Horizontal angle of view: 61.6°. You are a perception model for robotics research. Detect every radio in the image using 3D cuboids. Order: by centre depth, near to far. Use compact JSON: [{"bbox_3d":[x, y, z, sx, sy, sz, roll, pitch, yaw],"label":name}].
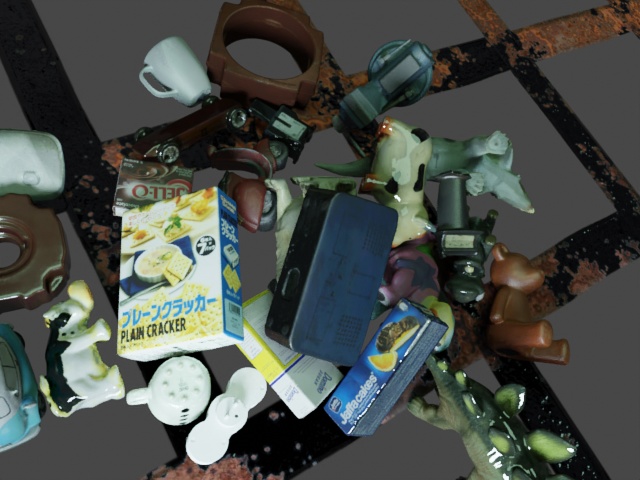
[{"bbox_3d":[0.017,0.048,0.742,0.131,0.073,0.229,19,85,-37],"label":"radio"}]

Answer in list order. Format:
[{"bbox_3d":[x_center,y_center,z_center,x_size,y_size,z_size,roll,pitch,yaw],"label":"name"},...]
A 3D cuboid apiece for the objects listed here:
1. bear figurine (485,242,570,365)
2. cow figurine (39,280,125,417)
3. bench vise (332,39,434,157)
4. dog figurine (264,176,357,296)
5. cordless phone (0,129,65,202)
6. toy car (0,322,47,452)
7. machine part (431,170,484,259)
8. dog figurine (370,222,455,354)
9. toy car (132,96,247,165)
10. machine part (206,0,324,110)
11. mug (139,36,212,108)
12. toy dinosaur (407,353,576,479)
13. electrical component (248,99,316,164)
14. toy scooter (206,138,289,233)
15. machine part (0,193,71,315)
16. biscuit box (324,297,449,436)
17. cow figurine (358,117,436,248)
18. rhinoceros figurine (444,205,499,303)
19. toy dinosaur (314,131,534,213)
[{"bbox_3d":[0.350,0.102,0.912,0.120,0.132,0.196,40,58,-36],"label":"bear figurine"},{"bbox_3d":[-0.324,0.139,0.705,0.098,0.068,0.167,-18,72,-23],"label":"cow figurine"},{"bbox_3d":[0.126,-0.287,1.019,0.129,0.223,0.241,39,30,-2],"label":"bench vise"},{"bbox_3d":[-0.006,-0.003,0.839,0.172,0.121,0.190,-9,104,-37],"label":"dog figurine"},{"bbox_3d":[-0.434,-0.134,0.735,0.147,0.184,0.089,0,61,-18],"label":"cordless phone"},{"bbox_3d":[-0.401,0.171,0.645,0.109,0.103,0.161,-12,71,-24],"label":"toy car"},{"bbox_3d":[0.217,-0.041,0.859,0.084,0.039,0.138,-4,86,-12],"label":"machine part"},{"bbox_3d":[0.167,0.057,0.884,0.191,0.108,0.219,38,57,3],"label":"dog figurine"},{"bbox_3d":[-0.214,-0.181,0.895,0.089,0.053,0.202,32,55,32],"label":"toy car"},{"bbox_3d":[-0.101,-0.340,1.000,0.201,0.087,0.201,13,62,-13],"label":"machine part"},{"bbox_3d":[-0.247,-0.280,0.927,0.107,0.081,0.109,48,53,0],"label":"mug"},{"bbox_3d":[0.261,0.316,0.734,0.105,0.198,0.471,-30,76,-25],"label":"toy dinosaur"},{"bbox_3d":[-0.074,-0.198,0.961,0.119,0.047,0.075,27,60,-4],"label":"electrical component"},{"bbox_3d":[-0.127,-0.099,0.881,0.135,0.075,0.184,13,59,-11],"label":"toy scooter"},{"bbox_3d":[-0.435,0.018,0.735,0.179,0.056,0.179,8,64,-16],"label":"machine part"},{"bbox_3d":[0.091,0.180,0.754,0.062,0.202,0.059,26,10,-48],"label":"biscuit box"},{"bbox_3d":[0.128,-0.083,0.840,0.127,0.085,0.195,15,85,0],"label":"cow figurine"},{"bbox_3d":[0.259,0.023,0.933,0.073,0.112,0.190,13,46,12],"label":"rhinoceros figurine"},{"bbox_3d":[0.198,-0.138,0.976,0.405,0.192,0.131,7,95,2],"label":"toy dinosaur"}]
